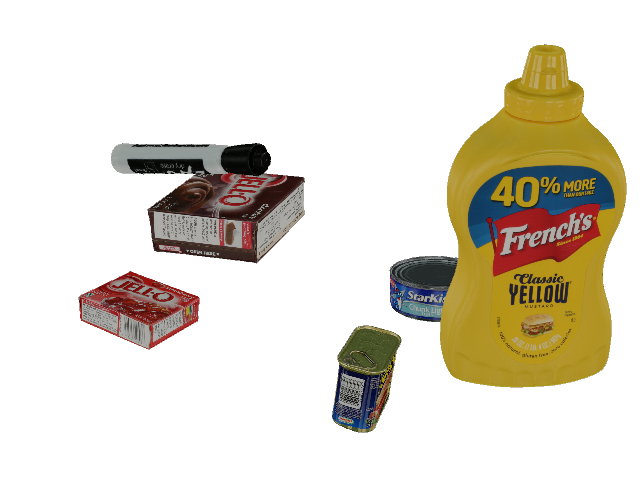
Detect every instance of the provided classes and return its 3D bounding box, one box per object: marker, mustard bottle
[{"bbox_3d":[-0.078,-0.049,0.638,0.121,0.020,0.020,4,2,38],"label":"marker"},{"bbox_3d":[0.118,-0.013,0.590,0.096,0.192,0.058,-1,25,-1],"label":"mustard bottle"}]

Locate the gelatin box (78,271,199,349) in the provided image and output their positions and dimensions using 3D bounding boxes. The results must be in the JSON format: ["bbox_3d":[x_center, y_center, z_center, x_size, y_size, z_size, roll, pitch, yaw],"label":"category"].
[{"bbox_3d":[-0.171,0.064,1.008,0.089,0.030,0.073,19,27,28],"label":"gelatin box"}]

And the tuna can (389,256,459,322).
[{"bbox_3d":[0.104,0.043,0.948,0.086,0.034,0.086,0,17,0],"label":"tuna can"}]

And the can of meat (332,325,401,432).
[{"bbox_3d":[0.052,0.159,1.226,0.057,0.084,0.102,14,25,13],"label":"can of meat"}]

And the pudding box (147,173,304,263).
[{"bbox_3d":[-0.071,-0.022,0.840,0.090,0.039,0.113,5,24,17],"label":"pudding box"}]
